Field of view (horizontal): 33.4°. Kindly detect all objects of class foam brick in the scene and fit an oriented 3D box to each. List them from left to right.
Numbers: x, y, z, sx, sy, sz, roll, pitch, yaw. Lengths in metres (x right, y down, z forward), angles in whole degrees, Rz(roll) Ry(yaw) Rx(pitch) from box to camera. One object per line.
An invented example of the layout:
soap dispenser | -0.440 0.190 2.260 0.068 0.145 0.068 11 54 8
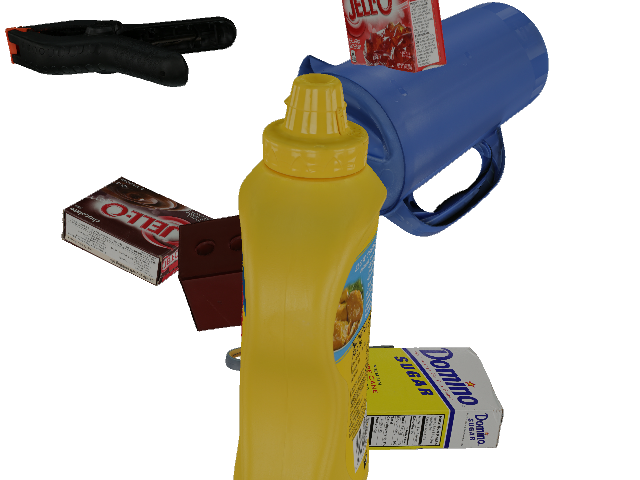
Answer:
foam brick | -0.049 0.019 0.696 0.078 0.051 0.053 -9 42 2

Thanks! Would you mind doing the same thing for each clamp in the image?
clamp | -0.150 -0.148 0.804 0.172 0.039 0.120 10 22 21

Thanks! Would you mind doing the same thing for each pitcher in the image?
pitcher | 0.104 -0.120 0.965 0.145 0.149 0.242 23 42 38

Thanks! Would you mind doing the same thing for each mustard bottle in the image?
mustard bottle | -0.005 0.026 0.441 0.058 0.192 0.096 8 25 11

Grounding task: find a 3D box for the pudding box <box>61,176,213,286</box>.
pudding box | -0.171 -0.010 0.999 0.114 0.039 0.089 22 31 19

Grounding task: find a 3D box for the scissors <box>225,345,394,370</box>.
scissors | -0.006 0.143 1.214 0.201 0.016 0.096 1 24 -8

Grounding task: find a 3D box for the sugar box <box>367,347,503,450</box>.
sugar box | 0.049 0.125 0.858 0.176 0.048 0.093 -2 28 -9

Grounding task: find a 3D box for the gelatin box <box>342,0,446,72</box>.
gelatin box | 0.047 -0.157 0.738 0.030 0.073 0.089 -19 21 -24
